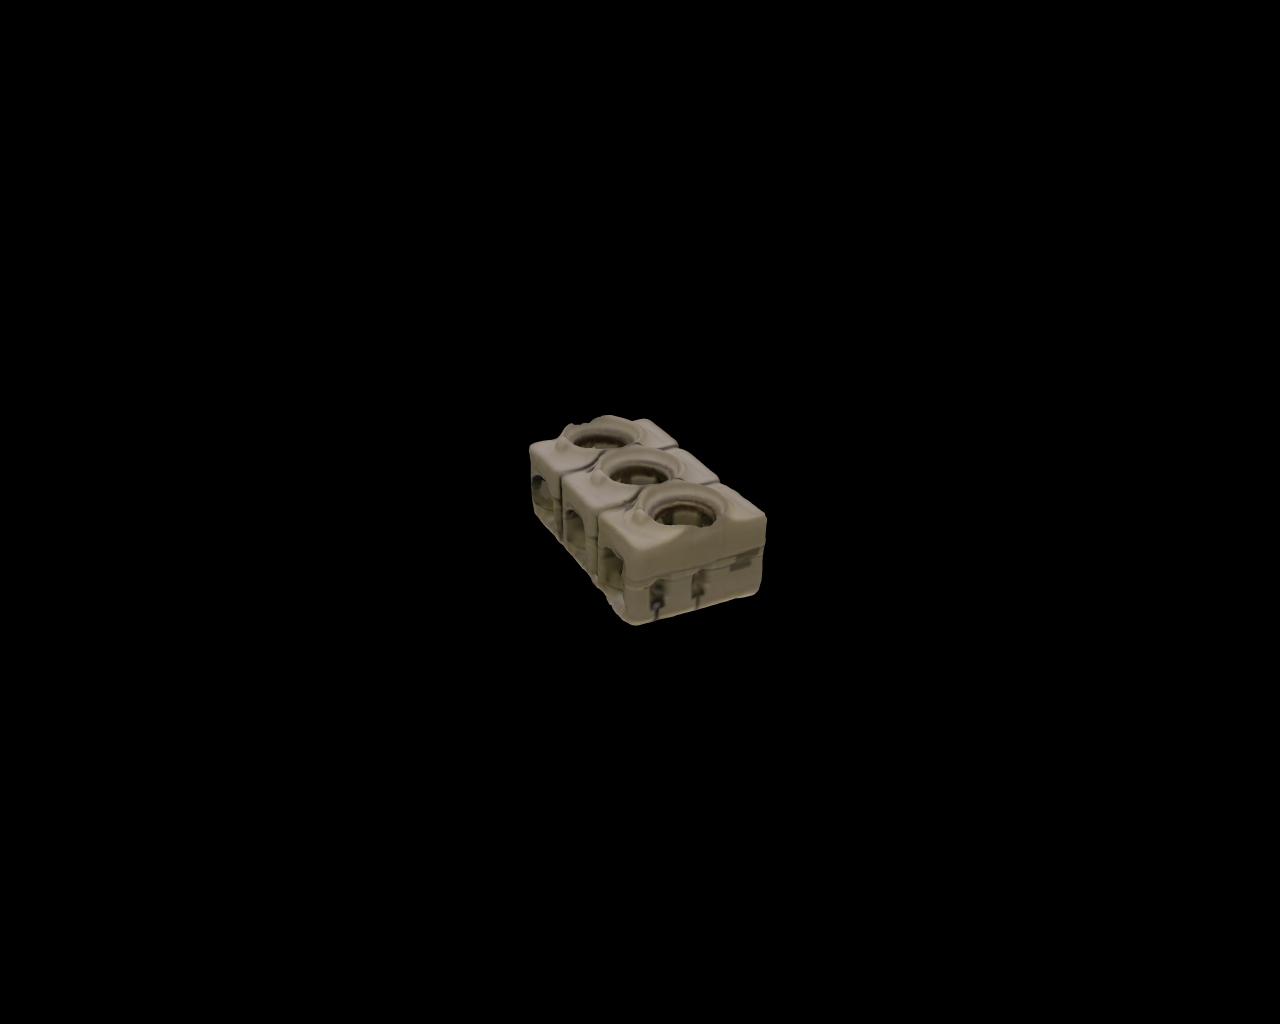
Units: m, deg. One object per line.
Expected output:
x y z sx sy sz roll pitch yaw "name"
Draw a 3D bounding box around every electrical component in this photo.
0.001 -0.003 0.650 0.090 0.061 0.150 -14 32 -24 "electrical component"
